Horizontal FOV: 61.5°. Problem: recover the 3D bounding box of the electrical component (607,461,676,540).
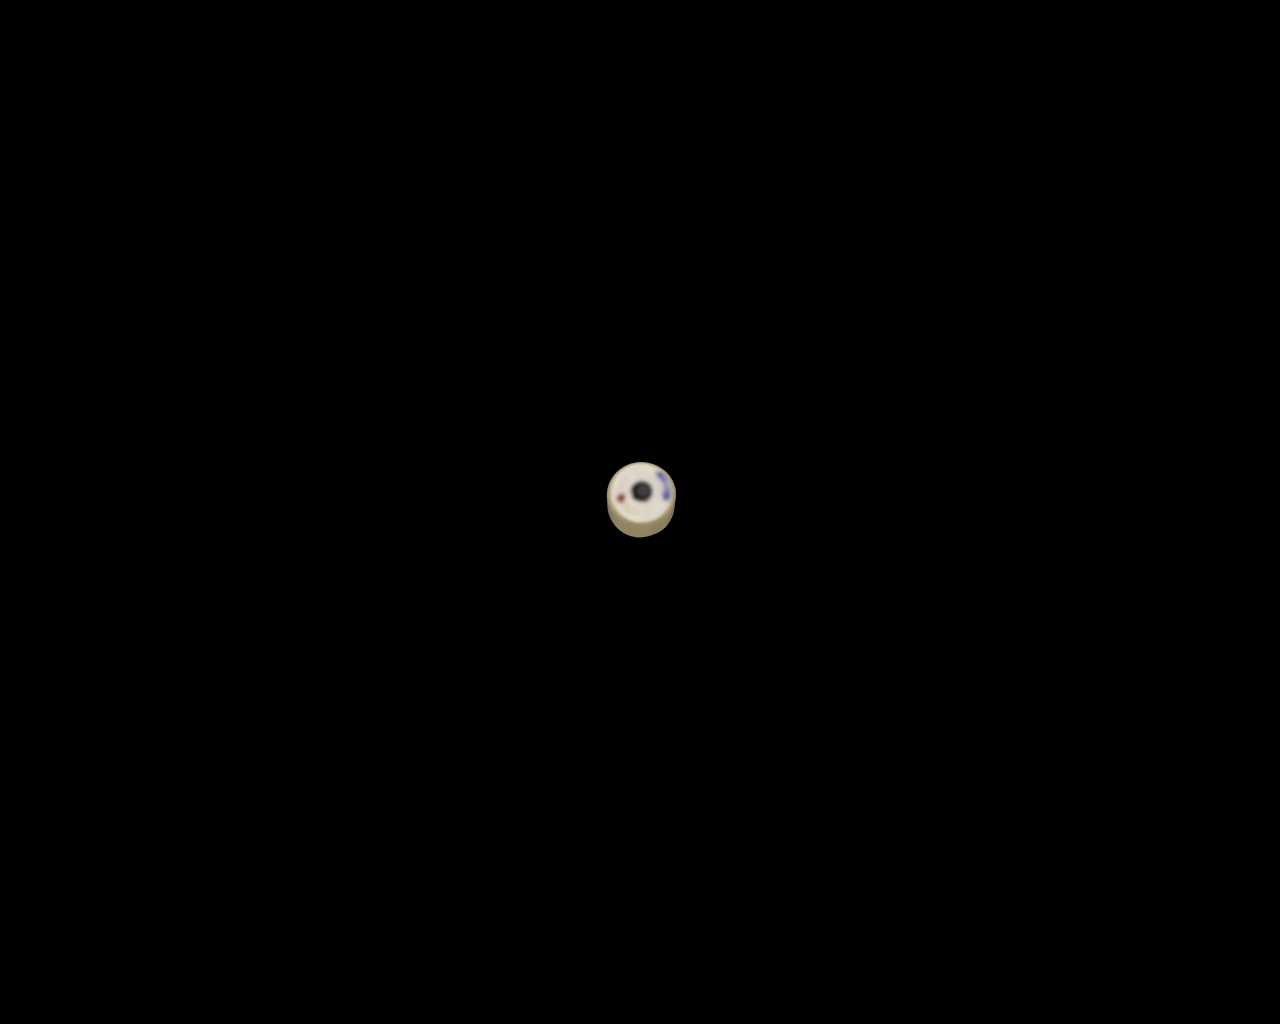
[{"bbox_3d":[0.001,-0.003,0.650,0.040,0.040,0.078,0,-16,0],"label":"electrical component"}]
